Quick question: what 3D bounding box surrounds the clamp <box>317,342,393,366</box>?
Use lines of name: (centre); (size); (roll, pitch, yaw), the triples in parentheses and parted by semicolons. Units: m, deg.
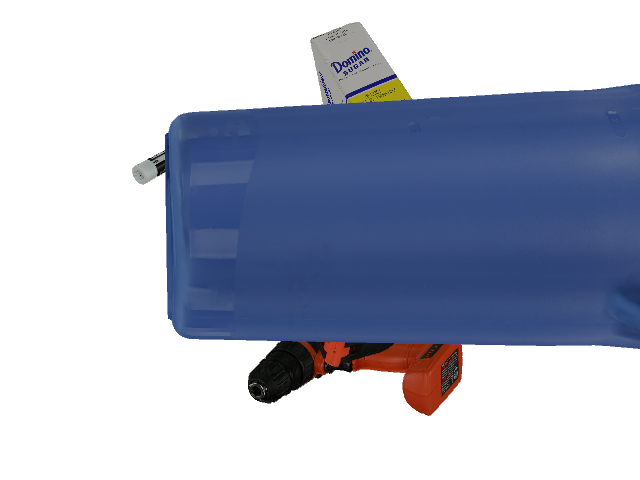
clamp: (0.030, 0.047, 0.909); (0.120, 0.039, 0.171); (17, 27, 23)

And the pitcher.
pitcher: (0.046, -0.016, 0.531); (0.242, 0.145, 0.149); (-1, -6, -8)

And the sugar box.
sugar box: (0.051, -0.060, 0.733); (0.048, 0.176, 0.093); (-22, -34, -5)

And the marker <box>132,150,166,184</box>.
marker: (-0.129, -0.086, 1.020); (0.020, 0.020, 0.120); (0, 27, 44)

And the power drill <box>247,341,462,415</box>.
power drill: (0.039, 0.129, 1.101); (0.188, 0.057, 0.184); (9, 24, 28)
